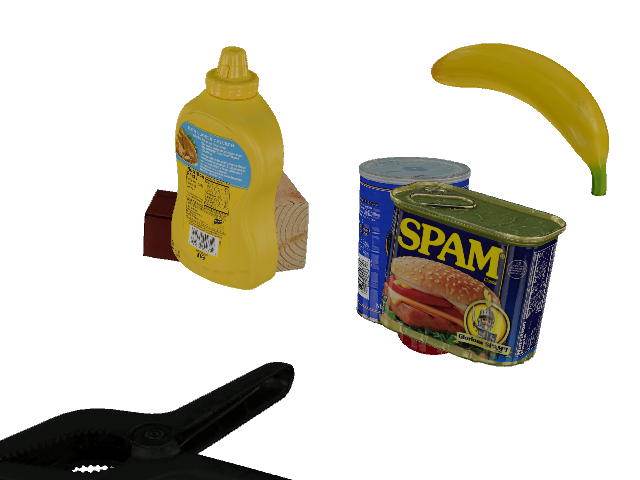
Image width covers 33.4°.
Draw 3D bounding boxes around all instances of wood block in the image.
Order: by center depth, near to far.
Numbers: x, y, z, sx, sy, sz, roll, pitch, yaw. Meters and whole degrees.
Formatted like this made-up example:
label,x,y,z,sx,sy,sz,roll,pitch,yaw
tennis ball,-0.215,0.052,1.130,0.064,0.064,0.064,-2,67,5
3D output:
label,x,y,z,sx,sy,sz,roll,pitch,yaw
wood block,-0.092,-0.046,1.317,0.090,0.090,0.206,-7,30,-19

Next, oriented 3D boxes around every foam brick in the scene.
label,x,y,z,sx,sy,sz,roll,pitch,yaw
foam brick,-0.136,-0.013,1.082,0.078,0.051,0.053,9,31,3

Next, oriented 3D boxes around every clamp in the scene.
label,x,y,z,sx,sy,sz,roll,pitch,yaw
clamp,-0.088,0.116,0.591,0.209,0.036,0.164,-1,22,-11

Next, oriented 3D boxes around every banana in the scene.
label,x,y,z,sx,sy,sz,roll,pitch,yaw
banana,0.159,-0.114,0.832,0.037,0.070,0.198,3,32,-43

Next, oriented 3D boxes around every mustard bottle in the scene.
label,x,y,z,sx,sy,sz,roll,pitch,yaw
mustard bottle,-0.074,-0.061,0.854,0.096,0.192,0.058,25,35,32

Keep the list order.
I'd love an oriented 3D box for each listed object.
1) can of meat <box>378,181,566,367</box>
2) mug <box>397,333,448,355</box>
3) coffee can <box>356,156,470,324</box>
label,x,y,z,sx,sy,sz,roll,pitch,yaw
can of meat,0.086,0.019,0.634,0.102,0.084,0.057,20,24,33
mug,0.135,0.079,1.191,0.093,0.081,0.117,-25,40,-31
coffee can,0.086,0.000,0.998,0.103,0.140,0.103,0,15,0
